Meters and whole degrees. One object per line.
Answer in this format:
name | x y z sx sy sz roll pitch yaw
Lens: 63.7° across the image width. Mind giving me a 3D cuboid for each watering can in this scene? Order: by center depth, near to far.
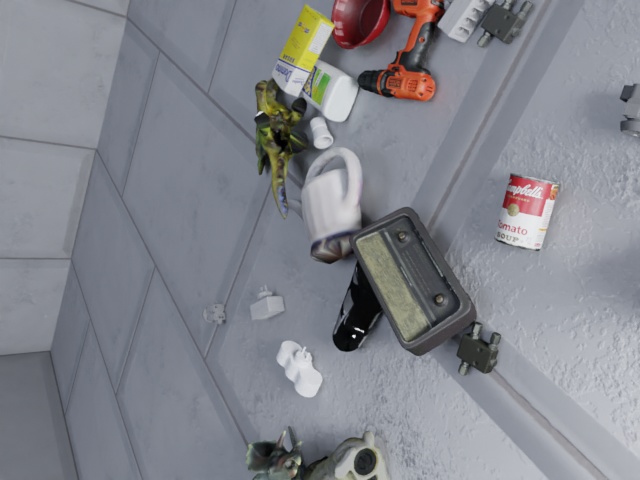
watering can | 0.003 -0.055 1.099 0.342 0.104 0.227 -36 59 58

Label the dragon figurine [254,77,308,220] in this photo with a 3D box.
dragon figurine | -0.115 -0.230 1.257 0.240 0.122 0.415 140 132 -71
